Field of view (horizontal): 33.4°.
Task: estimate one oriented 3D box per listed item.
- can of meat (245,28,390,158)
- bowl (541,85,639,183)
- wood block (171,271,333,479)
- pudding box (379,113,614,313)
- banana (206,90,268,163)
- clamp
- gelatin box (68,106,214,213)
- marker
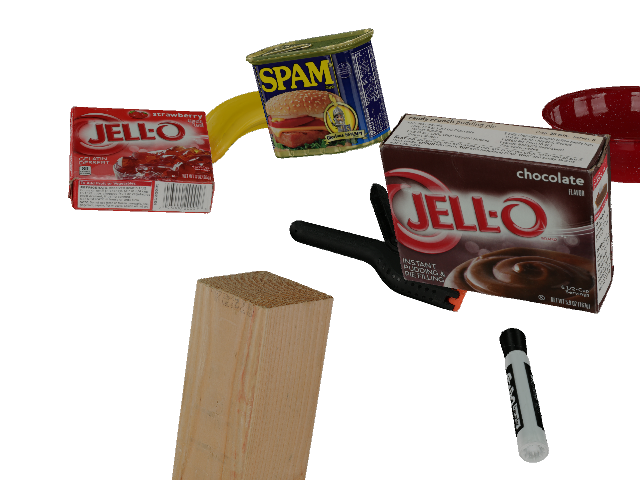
[{"bbox_3d":[0.000,-0.113,0.833,0.102,0.084,0.057,-1,21,36],"label":"can of meat"},{"bbox_3d":[0.284,-0.094,0.976,0.162,0.055,0.162,-4,24,2],"label":"bowl"},{"bbox_3d":[-0.063,0.140,0.956,0.090,0.206,0.090,19,17,38],"label":"wood block"},{"bbox_3d":[0.092,-0.015,0.551,0.114,0.090,0.039,8,42,27],"label":"pudding box"},{"bbox_3d":[-0.064,-0.116,1.045,0.070,0.037,0.197,42,35,23],"label":"banana"},{"bbox_3d":[0.077,0.015,1.244,0.164,0.036,0.210,-21,50,-38],"label":"clamp"},{"bbox_3d":[-0.115,-0.053,0.682,0.089,0.030,0.073,1,43,-14],"label":"gelatin box"},{"bbox_3d":[0.137,0.101,0.724,0.020,0.020,0.121,0,34,2],"label":"marker"}]
